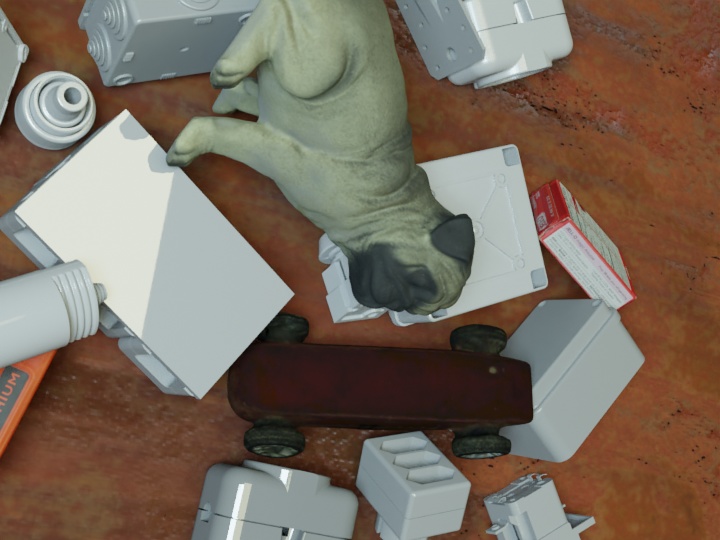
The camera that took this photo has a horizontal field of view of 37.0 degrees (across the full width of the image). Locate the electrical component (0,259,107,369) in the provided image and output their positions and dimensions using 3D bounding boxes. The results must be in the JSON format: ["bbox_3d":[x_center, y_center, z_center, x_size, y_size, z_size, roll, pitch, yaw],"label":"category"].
[{"bbox_3d":[-0.172,0.023,0.569,0.081,0.043,0.043,-20,96,-34],"label":"electrical component"}]

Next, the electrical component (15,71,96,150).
[{"bbox_3d":[-0.175,-0.095,0.627,0.043,0.062,0.043,2,85,-29],"label":"electrical component"}]

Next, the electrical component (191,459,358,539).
[{"bbox_3d":[-0.052,0.154,0.680,0.095,0.054,0.059,18,77,-27],"label":"electrical component"}]

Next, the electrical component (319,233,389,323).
[{"bbox_3d":[0.000,0.000,0.720,0.048,0.066,0.055,-5,68,-36],"label":"electrical component"}]

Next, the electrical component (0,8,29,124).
[{"bbox_3d":[-0.228,-0.115,0.590,0.061,0.096,0.061,14,77,1],"label":"electrical component"}]

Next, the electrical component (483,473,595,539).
[{"bbox_3d":[0.125,0.186,0.783,0.081,0.042,0.063,-22,95,-29],"label":"electrical component"}]

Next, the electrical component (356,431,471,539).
[{"bbox_3d":[0.031,0.160,0.725,0.047,0.066,0.076,-4,117,-30],"label":"electrical component"}]

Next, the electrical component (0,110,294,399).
[{"bbox_3d":[-0.128,-0.006,0.646,0.150,0.062,0.089,49,66,-17],"label":"electrical component"}]

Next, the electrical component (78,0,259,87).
[{"bbox_3d":[-0.113,-0.153,0.647,0.100,0.100,0.048,-15,80,-29],"label":"electrical component"}]

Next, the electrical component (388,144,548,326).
[{"bbox_3d":[0.067,-0.025,0.760,0.109,0.056,0.108,-15,93,-29],"label":"electrical component"}]

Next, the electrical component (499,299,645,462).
[{"bbox_3d":[0.140,0.077,0.780,0.113,0.078,0.057,-46,110,-24],"label":"electrical component"}]

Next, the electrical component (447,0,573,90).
[{"bbox_3d":[0.107,-0.171,0.796,0.095,0.054,0.059,-18,95,-29],"label":"electrical component"}]
